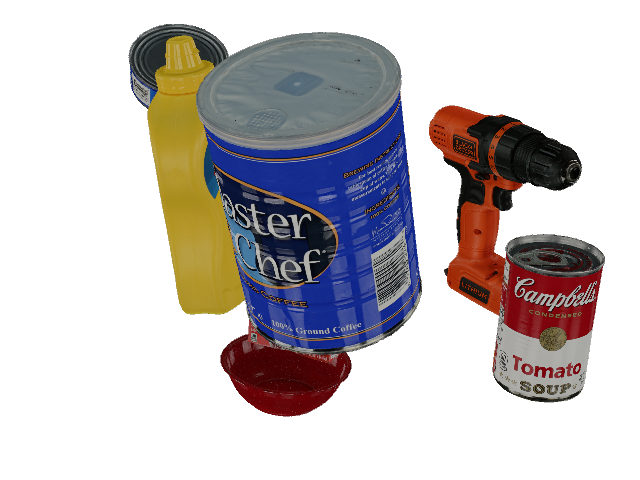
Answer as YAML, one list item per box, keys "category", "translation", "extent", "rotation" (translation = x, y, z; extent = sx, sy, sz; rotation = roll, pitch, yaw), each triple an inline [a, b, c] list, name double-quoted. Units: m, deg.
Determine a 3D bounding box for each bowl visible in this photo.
- category: "bowl"
  translation: [-0.043, 0.170, 1.320]
  extent: [0.162, 0.055, 0.162]
  rotation: [3, 23, -1]

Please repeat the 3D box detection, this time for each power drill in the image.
- category: "power drill"
  translation: [0.174, -0.025, 1.005]
  extent: [0.057, 0.188, 0.185]
  rotation: [-16, 27, -26]

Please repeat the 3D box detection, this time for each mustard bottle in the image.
- category: "mustard bottle"
  translation: [-0.085, -0.050, 0.760]
  extent: [0.058, 0.191, 0.096]
  rotation: [0, 26, 16]

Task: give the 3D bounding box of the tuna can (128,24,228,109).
- category: "tuna can"
  translation: [-0.123, -0.147, 0.929]
  extent: [0.086, 0.086, 0.034]
  rotation: [0, -37, -8]

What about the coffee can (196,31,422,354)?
- category: "coffee can"
  translation: [-0.002, -0.025, 0.569]
  extent: [0.103, 0.140, 0.103]
  rotation: [-6, 38, 5]

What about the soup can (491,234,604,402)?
- category: "soup can"
  translation: [0.160, 0.055, 0.760]
  extent: [0.068, 0.102, 0.068]
  rotation: [2, 23, -1]

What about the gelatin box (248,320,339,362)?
- category: "gelatin box"
  translation: [-0.023, 0.065, 0.975]
  extent: [0.089, 0.073, 0.030]
  rotation: [12, 20, 26]
